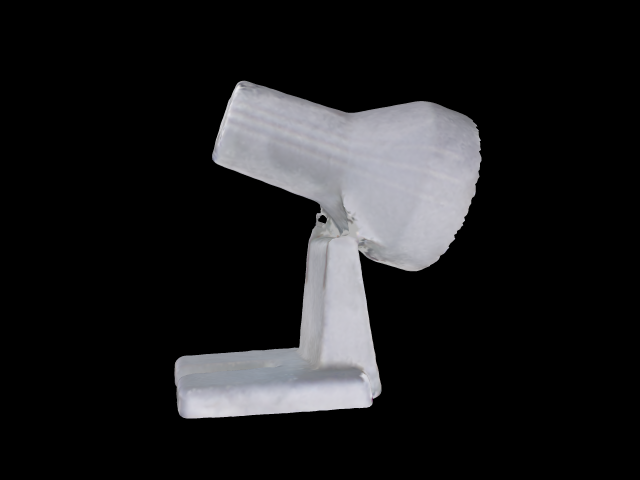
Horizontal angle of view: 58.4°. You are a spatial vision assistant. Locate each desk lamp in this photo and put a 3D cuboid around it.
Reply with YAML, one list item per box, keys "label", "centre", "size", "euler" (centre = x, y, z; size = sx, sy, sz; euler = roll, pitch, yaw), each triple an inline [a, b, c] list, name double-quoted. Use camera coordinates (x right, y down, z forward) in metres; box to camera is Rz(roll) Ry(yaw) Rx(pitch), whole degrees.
- label: "desk lamp"
  centre: [0.004, 0.001, 0.400]
  size: [0.203, 0.213, 0.117]
  euler: [0, 0, -17]
